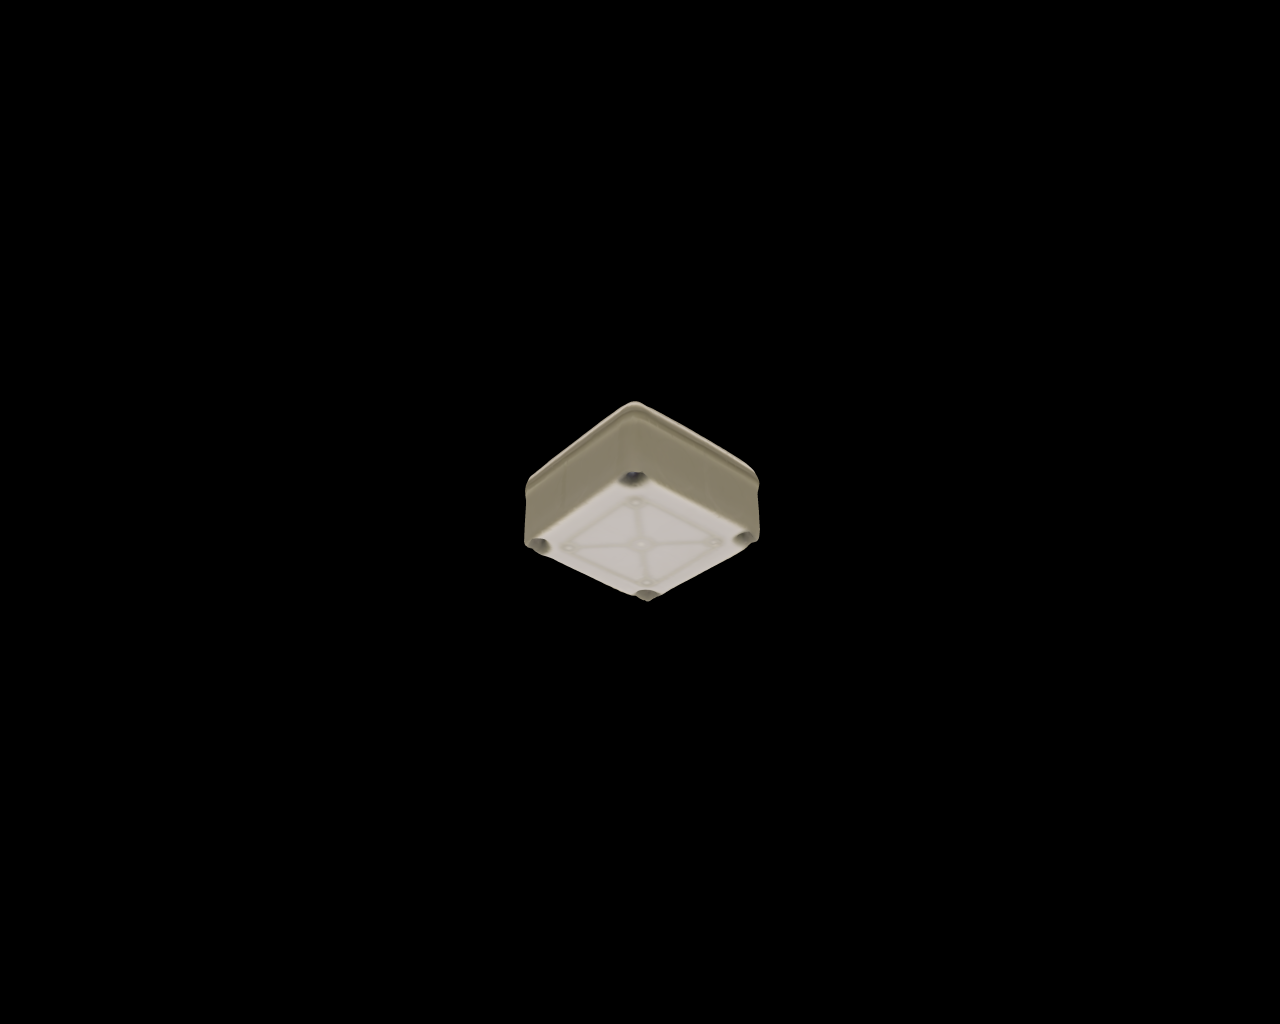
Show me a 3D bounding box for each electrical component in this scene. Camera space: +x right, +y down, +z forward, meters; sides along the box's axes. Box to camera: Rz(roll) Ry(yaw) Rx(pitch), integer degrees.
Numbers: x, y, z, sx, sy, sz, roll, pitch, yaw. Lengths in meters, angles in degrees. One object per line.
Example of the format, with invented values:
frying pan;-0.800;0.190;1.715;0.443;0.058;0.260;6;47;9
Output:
electrical component;0.001;-0.003;0.650;0.108;0.056;0.108;27;-44;-33
